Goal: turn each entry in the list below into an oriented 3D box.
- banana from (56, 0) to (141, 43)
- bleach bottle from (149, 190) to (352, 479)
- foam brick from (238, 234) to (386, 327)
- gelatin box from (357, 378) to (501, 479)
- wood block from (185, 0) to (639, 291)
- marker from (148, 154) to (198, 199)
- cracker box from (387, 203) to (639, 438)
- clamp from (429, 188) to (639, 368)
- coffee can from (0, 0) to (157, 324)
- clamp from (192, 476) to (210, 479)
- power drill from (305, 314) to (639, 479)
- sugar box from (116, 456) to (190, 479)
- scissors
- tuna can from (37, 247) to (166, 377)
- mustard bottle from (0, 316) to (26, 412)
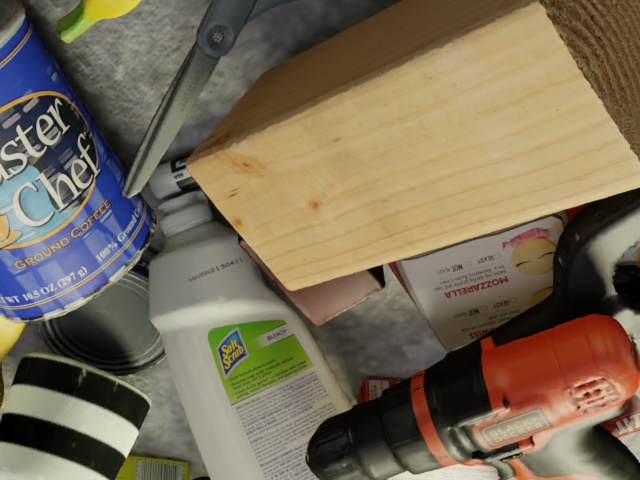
[{"bbox_3d":[-0.104,-0.173,0.444,0.069,0.037,0.198,-8,124,3],"label":"banana"},{"bbox_3d":[-0.029,0.089,0.626,0.068,0.102,0.251,-21,91,55],"label":"bleach bottle"},{"bbox_3d":[-0.004,0.001,0.620,0.051,0.053,0.078,-31,119,19],"label":"foam brick"},{"bbox_3d":[0.070,0.126,0.693,0.089,0.073,0.030,4,124,-4],"label":"gelatin box"},{"bbox_3d":[0.049,-0.056,0.488,0.207,0.090,0.090,-19,118,42],"label":"wood block"},{"bbox_3d":[-0.040,-0.052,0.605,0.121,0.020,0.020,-19,122,12],"label":"marker"},{"bbox_3d":[0.147,0.022,0.626,0.164,0.072,0.213,-26,121,17],"label":"cracker box"},{"bbox_3d":[0.168,0.039,0.570,0.164,0.036,0.210,16,128,-14],"label":"clamp"},{"bbox_3d":[-0.165,-0.041,0.561,0.103,0.103,0.140,-21,122,13],"label":"coffee can"},{"bbox_3d":[-0.068,0.224,0.752,0.120,0.039,0.171,-49,139,15],"label":"clamp"},{"bbox_3d":[0.109,0.132,0.592,0.185,0.057,0.187,-23,129,21],"label":"power drill"},{"bbox_3d":[-0.155,0.231,0.778,0.093,0.048,0.176,10,126,-11],"label":"sugar box"},{"bbox_3d":[-0.032,-0.106,0.541,0.096,0.016,0.202,11,108,-18],"label":"scissors"},{"bbox_3d":[-0.128,0.041,0.657,0.086,0.033,0.086,0,124,0],"label":"tuna can"},{"bbox_3d":[-0.244,0.084,0.670,0.096,0.058,0.192,20,121,-8],"label":"mustard bottle"}]
